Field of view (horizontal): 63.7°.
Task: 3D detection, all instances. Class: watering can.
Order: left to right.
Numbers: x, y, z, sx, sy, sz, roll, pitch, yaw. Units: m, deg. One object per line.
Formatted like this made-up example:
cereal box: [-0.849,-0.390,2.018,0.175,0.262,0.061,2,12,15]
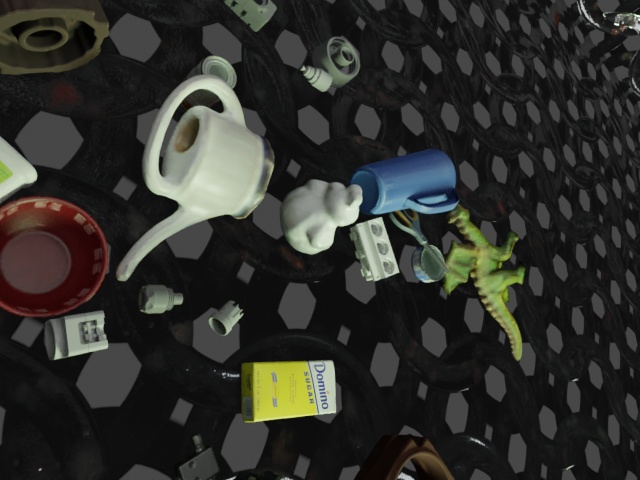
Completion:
watering can: [-0.196,-0.089,0.842,0.223,0.104,0.348,20,86,-47]

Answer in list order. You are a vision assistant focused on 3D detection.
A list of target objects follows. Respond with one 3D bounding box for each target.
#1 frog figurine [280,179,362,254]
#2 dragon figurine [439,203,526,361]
frog figurine: [0.003,-0.048,0.958,0.122,0.158,0.140,20,65,-33]
dragon figurine: [0.394,0.096,1.301,0.243,0.120,0.416,4,71,-21]
